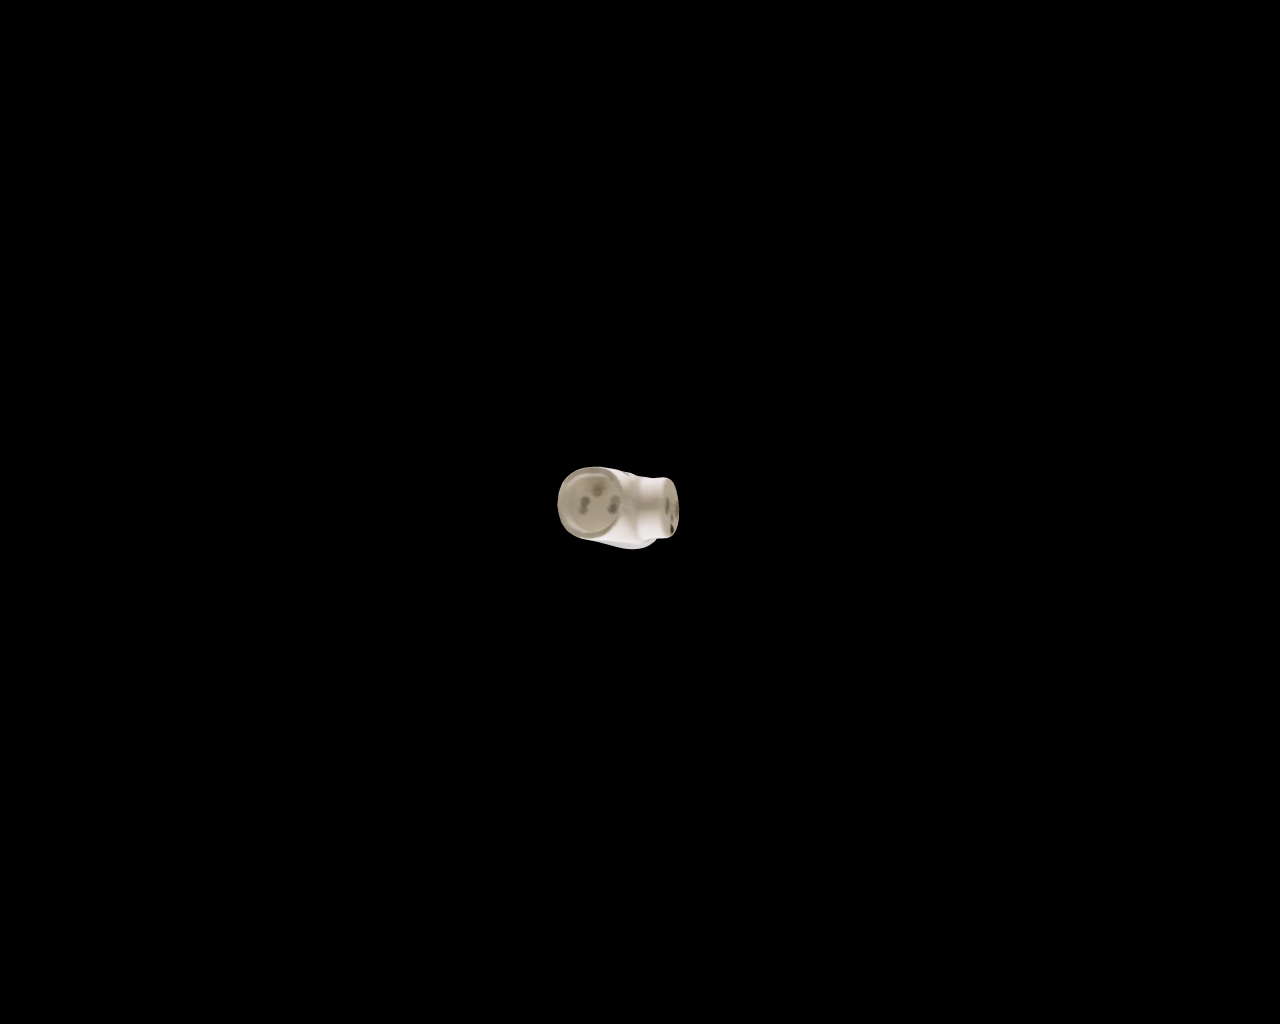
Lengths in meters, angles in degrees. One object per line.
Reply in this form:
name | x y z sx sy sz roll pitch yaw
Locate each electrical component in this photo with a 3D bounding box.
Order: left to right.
electrical component | 0.001 -0.003 0.650 0.079 0.044 0.077 -2 -7 19
